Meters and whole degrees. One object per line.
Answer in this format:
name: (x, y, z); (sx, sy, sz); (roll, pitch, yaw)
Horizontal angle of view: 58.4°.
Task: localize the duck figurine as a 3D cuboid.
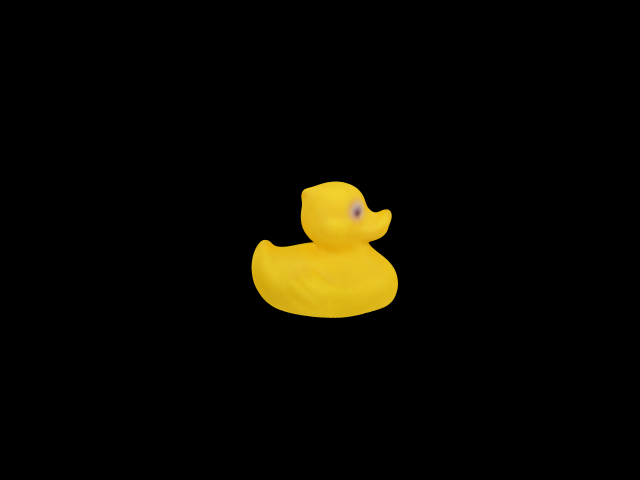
duck figurine: (0.004, 0.001, 0.400); (0.104, 0.086, 0.077); (0, 24, 0)
